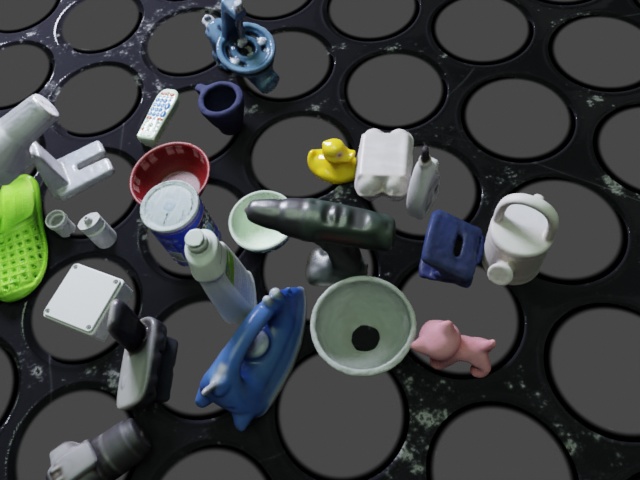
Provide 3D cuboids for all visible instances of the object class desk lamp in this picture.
[{"bbox_3d":[-0.543,-0.173,1.098,0.203,0.214,0.117,-31,62,-8],"label":"desk lamp"}]

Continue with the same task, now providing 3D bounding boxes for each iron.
[{"bbox_3d":[-0.101,0.158,0.905,0.118,0.142,0.258,23,68,18],"label":"iron"}]

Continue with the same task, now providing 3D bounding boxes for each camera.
[{"bbox_3d":[-0.322,0.344,0.860,0.137,0.101,0.143,-34,63,-10],"label":"camera"}]

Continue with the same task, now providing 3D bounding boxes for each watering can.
[{"bbox_3d":[0.316,-0.003,0.903,0.100,0.194,0.173,4,63,10],"label":"watering can"}]

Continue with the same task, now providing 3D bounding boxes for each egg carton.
[{"bbox_3d":[0.120,-0.142,1.073,0.107,0.069,0.150,2,63,9],"label":"egg carton"}]

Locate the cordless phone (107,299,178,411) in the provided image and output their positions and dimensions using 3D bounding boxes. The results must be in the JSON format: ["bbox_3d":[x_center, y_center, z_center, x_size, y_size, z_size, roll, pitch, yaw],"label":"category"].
[{"bbox_3d":[-0.300,0.180,0.895,0.094,0.185,0.147,-6,62,5],"label":"cordless phone"}]

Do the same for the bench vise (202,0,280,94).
[{"bbox_3d":[-0.186,-0.417,1.174,0.207,0.220,0.121,24,68,19],"label":"bench vise"}]

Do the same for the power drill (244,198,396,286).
[{"bbox_3d":[0.009,0.003,0.933,0.229,0.209,0.075,2,63,9],"label":"power drill"}]

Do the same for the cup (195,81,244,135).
[{"bbox_3d":[-0.201,-0.265,1.167,0.117,0.095,0.092,33,71,22],"label":"cup"}]

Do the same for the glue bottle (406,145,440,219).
[{"bbox_3d":[0.180,-0.108,0.988,0.037,0.173,0.078,27,69,20],"label":"glue bottle"}]

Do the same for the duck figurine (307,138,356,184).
[{"bbox_3d":[0.024,-0.159,1.086,0.104,0.086,0.077,15,65,15],"label":"duck figurine"}]

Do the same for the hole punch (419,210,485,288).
[{"bbox_3d":[0.224,0.013,0.965,0.101,0.091,0.109,12,65,14],"label":"hole punch"}]

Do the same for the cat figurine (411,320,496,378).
[{"bbox_3d":[0.205,0.158,0.876,0.127,0.118,0.067,5,63,11],"label":"cat figurine"}]

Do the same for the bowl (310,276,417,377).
[{"bbox_3d":[0.070,0.147,0.925,0.167,0.075,0.167,-3,62,6],"label":"bowl"}]
